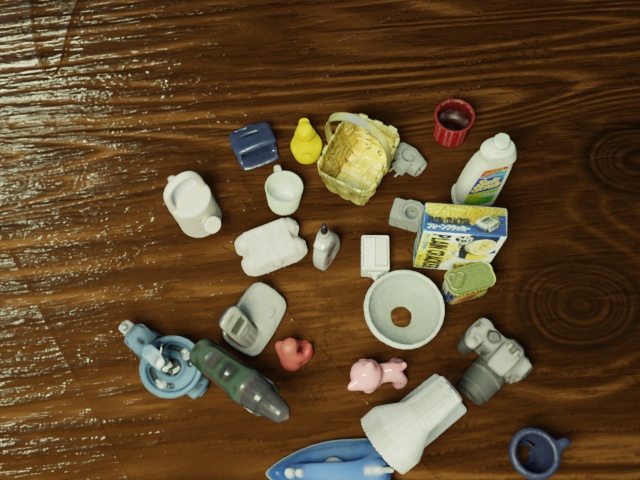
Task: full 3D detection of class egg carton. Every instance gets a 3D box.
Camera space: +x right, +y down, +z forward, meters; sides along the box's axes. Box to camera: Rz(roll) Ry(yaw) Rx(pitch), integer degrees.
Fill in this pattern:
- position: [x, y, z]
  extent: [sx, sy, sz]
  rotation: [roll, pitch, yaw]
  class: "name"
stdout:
- position: [-0.109, 0.017, 1.276]
  extent: [0.150, 0.069, 0.107]
  rotation: [-22, 69, -6]
  class: "egg carton"

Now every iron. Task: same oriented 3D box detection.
- position: [0.019, 0.433, 1.065]
  extent: [0.258, 0.141, 0.118]
  rotation: [-4, 68, 2]
  class: "iron"

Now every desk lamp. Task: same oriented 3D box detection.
- position: [0.179, 0.327, 1.060]
  extent: [0.203, 0.214, 0.117]
  rotation: [-37, 71, -11]
  class: "desk lamp"

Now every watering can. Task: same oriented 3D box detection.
- position: [-0.278, -0.083, 1.257]
  extent: [0.172, 0.194, 0.101]
  rotation: [24, 72, 12]
  class: "watering can"

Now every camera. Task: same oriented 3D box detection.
- position: [0.330, 0.248, 1.144]
  extent: [0.137, 0.101, 0.143]
  rotation: [-42, 72, -13]
  class: "camera"

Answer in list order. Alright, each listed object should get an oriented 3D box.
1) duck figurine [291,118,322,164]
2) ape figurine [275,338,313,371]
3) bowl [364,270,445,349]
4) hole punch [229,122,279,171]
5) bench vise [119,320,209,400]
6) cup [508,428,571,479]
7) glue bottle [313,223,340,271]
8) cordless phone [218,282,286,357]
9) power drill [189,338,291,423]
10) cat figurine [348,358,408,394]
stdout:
- position: [-0.034, -0.241, 1.366]
  extent: [0.077, 0.086, 0.104]
  rotation: [-5, 68, 1]
  class: "duck figurine"
- position: [-0.058, 0.227, 1.178]
  extent: [0.077, 0.092, 0.076]
  rotation: [23, 71, 12]
  class: "ape figurine"
- position: [0.174, 0.152, 1.205]
  extent: [0.167, 0.075, 0.167]
  rotation: [-1, 68, 3]
  class: "bowl"
- position: [-0.162, -0.234, 1.367]
  extent: [0.108, 0.091, 0.101]
  rotation: [-21, 69, -5]
  class: "hole punch"
- position: [-0.328, 0.233, 1.120]
  extent: [0.207, 0.220, 0.121]
  rotation: [18, 70, 10]
  class: "bench vise"
- position: [0.406, 0.401, 1.083]
  extent: [0.118, 0.095, 0.091]
  rotation: [-19, 68, -4]
  class: "cup"
- position: [0.011, 0.004, 1.219]
  extent: [0.037, 0.173, 0.078]
  rotation: [25, 72, 13]
  class: "glue bottle"
- position: [-0.142, 0.148, 1.163]
  extent: [0.094, 0.185, 0.148]
  rotation: [24, 72, 12]
  class: "cordless phone"
- position: [-0.141, 0.279, 1.098]
  extent: [0.229, 0.208, 0.076]
  rotation: [32, 73, 14]
  class: "power drill"
- position: [0.113, 0.265, 1.140]
  extent: [0.128, 0.118, 0.067]
  rotation: [-12, 68, -2]
  class: "cat figurine"
